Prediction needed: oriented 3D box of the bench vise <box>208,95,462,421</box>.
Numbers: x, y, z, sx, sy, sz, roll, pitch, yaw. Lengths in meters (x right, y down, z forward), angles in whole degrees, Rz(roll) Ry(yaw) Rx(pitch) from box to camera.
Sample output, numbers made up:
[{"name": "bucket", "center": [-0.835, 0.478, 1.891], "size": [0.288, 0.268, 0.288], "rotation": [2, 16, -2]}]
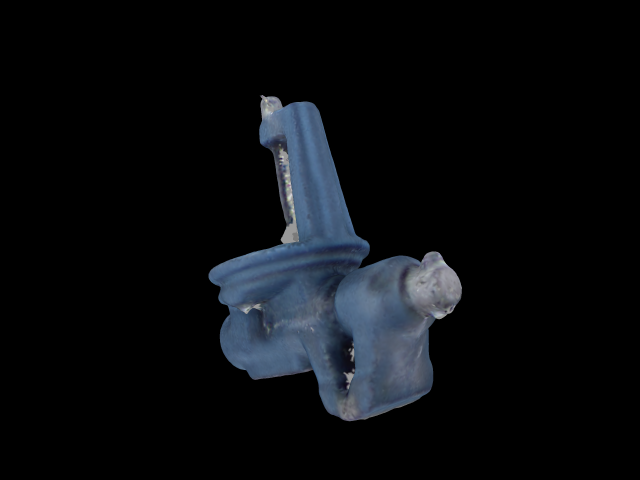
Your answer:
[{"name": "bench vise", "center": [0.010, 0.001, 0.410], "size": [0.206, 0.220, 0.122], "rotation": [1, 2, 29]}]
